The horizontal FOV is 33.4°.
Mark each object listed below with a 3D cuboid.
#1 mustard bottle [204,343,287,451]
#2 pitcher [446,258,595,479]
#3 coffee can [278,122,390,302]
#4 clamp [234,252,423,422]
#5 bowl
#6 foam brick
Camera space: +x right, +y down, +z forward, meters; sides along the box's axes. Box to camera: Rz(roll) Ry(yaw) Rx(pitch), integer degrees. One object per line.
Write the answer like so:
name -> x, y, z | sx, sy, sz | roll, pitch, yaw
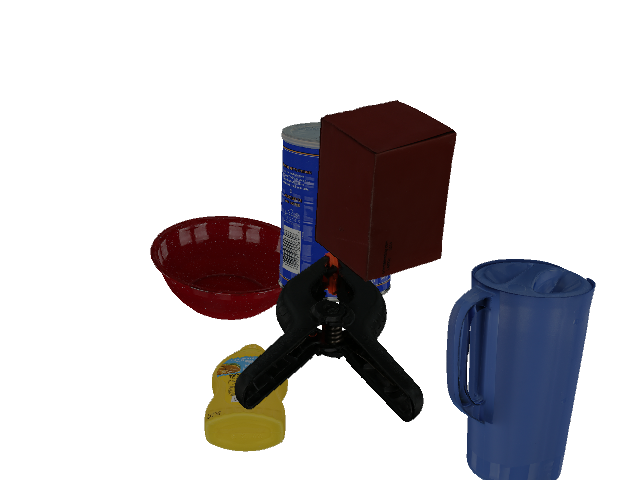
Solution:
mustard bottle -> -0.090, 0.186, 1.341 | 0.096, 0.058, 0.191 | -2, 26, 1
pitcher -> 0.217, 0.150, 1.188 | 0.149, 0.243, 0.145 | 6, 16, 11
coffee can -> 0.015, -0.028, 0.947 | 0.103, 0.140, 0.103 | 2, 16, -1
clamp -> 0.017, 0.067, 0.739 | 0.120, 0.039, 0.171 | 14, 34, 3
bowl -> -0.094, 0.035, 1.100 | 0.162, 0.055, 0.162 | 5, 29, -3
foam brick -> 0.033, -0.027, 0.565 | 0.052, 0.078, 0.051 | -16, 36, -29
